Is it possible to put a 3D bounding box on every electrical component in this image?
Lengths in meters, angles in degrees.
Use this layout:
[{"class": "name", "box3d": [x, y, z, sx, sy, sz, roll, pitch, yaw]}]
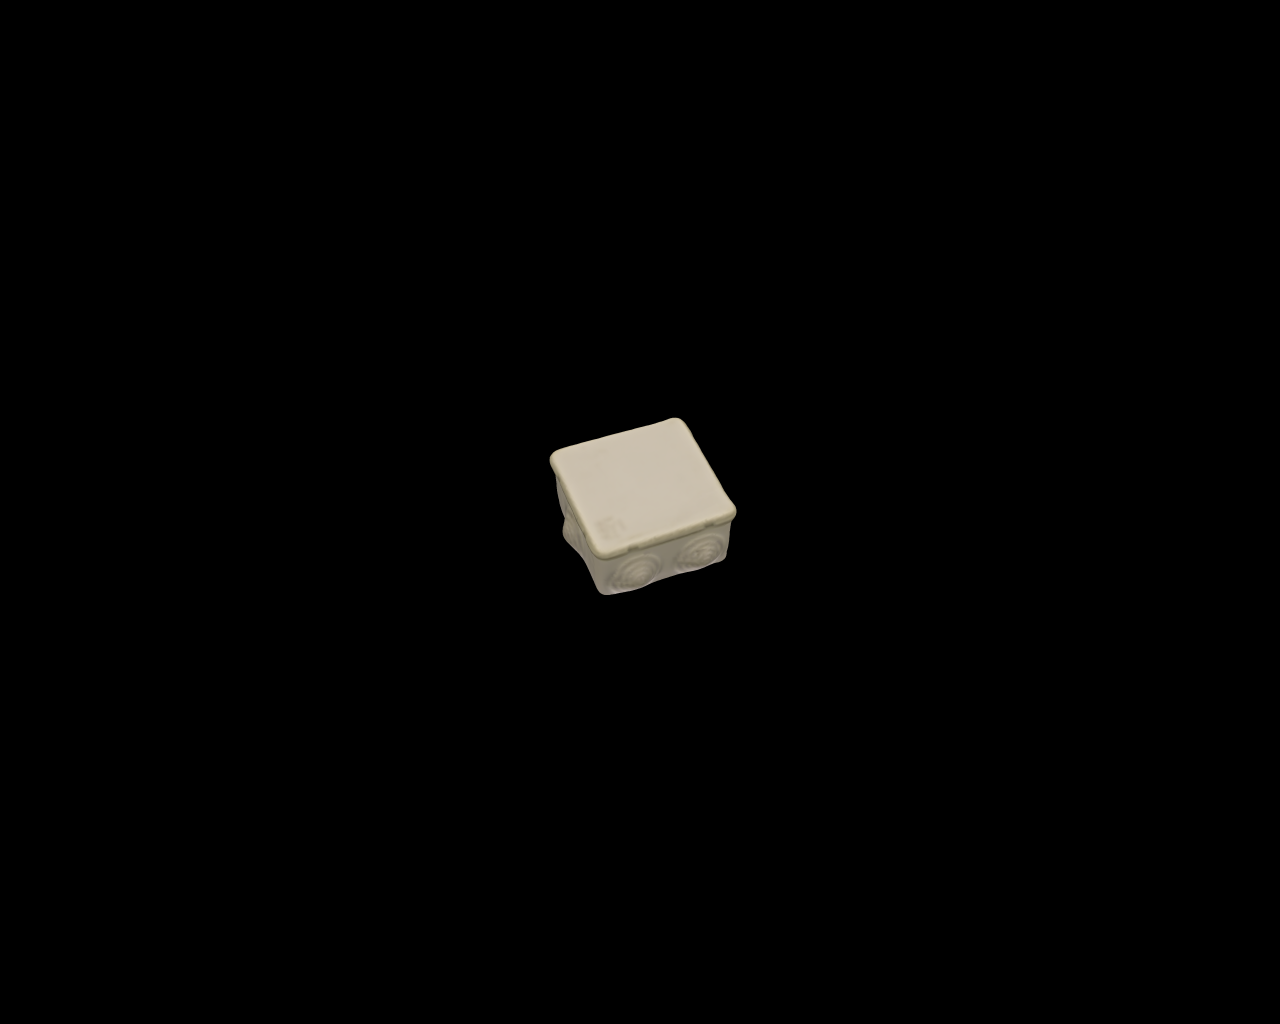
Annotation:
[{"class": "electrical component", "box3d": [0.001, -0.003, 0.650, 0.100, 0.100, 0.048, -17, -39, -14]}]
